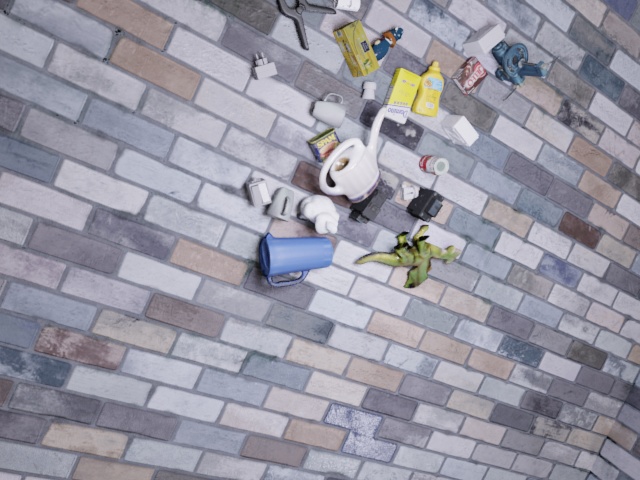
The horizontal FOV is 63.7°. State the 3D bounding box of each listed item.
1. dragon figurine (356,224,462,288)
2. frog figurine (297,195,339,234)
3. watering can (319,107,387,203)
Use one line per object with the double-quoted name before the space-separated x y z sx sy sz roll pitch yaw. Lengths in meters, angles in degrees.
"dragon figurine" 0.347 0.089 1.961 0.411 0.124 0.238 -21 117 -6
"frog figurine" 0.005 -0.088 1.749 0.136 0.161 0.122 28 92 -25
"watering can" 0.144 -0.272 1.764 0.349 0.105 0.220 -46 133 -5
